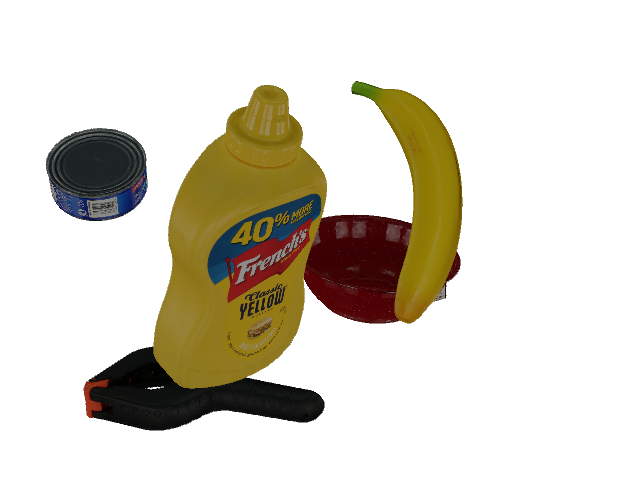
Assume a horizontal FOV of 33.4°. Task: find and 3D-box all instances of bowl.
[{"bbox_3d":[0.048,0.033,1.004,0.162,0.055,0.162,5,25,-2],"label":"bowl"}]

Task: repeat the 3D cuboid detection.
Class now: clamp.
[{"bbox_3d":[-0.090,0.098,0.802,0.171,0.039,0.120,-1,25,-10],"label":"clamp"}]

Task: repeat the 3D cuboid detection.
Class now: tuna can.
[{"bbox_3d":[-0.194,-0.057,0.933,0.086,0.086,0.034,0,-42,-4],"label":"tuna can"}]

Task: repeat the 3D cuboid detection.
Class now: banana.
[{"bbox_3d":[0.075,-0.036,0.817,0.070,0.198,0.037,-14,-18,12],"label":"banana"}]

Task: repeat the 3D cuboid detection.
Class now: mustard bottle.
[{"bbox_3d":[-0.042,-0.004,0.609,0.096,0.192,0.058,-21,50,-34],"label":"mustard bottle"}]

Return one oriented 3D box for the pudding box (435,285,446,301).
[{"bbox_3d":[0.092,0.056,1.367,0.113,0.039,0.090,-16,26,-25],"label":"pudding box"}]
